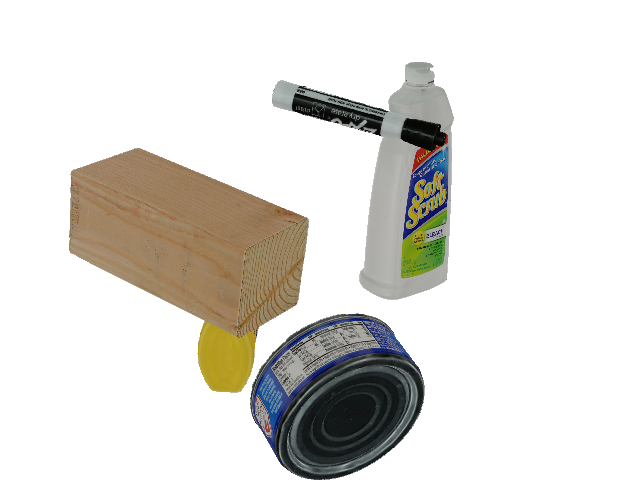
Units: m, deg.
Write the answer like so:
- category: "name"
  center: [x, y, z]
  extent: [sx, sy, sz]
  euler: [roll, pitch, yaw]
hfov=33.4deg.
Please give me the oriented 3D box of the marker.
- category: "marker"
  center: [0.026, -0.083, 0.716]
  extent: [0.121, 0.020, 0.020]
  euler: [17, 4, 14]

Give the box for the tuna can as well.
- category: "tuna can"
  center: [0.010, 0.081, 0.544]
  extent: [0.086, 0.086, 0.034]
  euler: [0, 34, -31]

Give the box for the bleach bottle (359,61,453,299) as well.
- category: "bleach bottle"
  center: [0.096, -0.067, 1.162]
  extent: [0.102, 0.251, 0.068]
  euler: [-16, 28, -33]

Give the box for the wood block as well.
- category: "wood block"
  center: [-0.123, -0.003, 0.968]
  extent: [0.206, 0.090, 0.090]
  euler: [23, 30, 28]

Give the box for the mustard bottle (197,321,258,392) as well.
- category: "mustard bottle"
  center: [-0.091, 0.076, 1.172]
  extent: [0.058, 0.096, 0.191]
  euler: [2, 28, 4]
